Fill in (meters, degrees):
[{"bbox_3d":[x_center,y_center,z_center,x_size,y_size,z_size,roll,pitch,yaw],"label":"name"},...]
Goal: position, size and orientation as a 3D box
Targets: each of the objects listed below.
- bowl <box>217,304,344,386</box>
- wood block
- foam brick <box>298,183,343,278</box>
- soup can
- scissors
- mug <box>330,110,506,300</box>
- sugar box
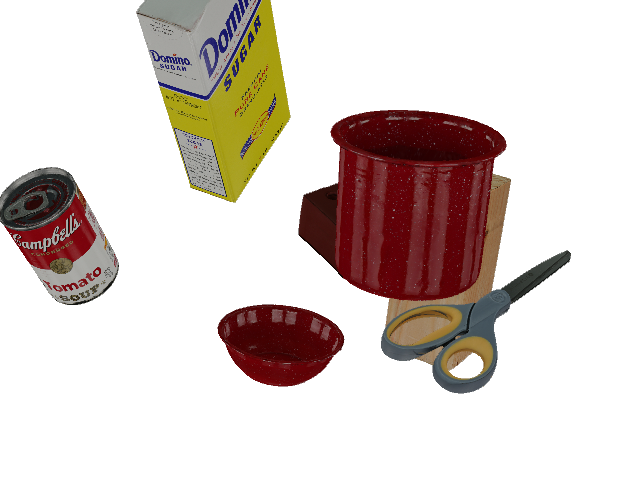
[{"bbox_3d":[-0.052,0.140,1.362,0.162,0.055,0.162,5,22,-2],"label":"bowl"},{"bbox_3d":[0.140,0.026,1.192,0.090,0.206,0.090,19,25,28],"label":"wood block"},{"bbox_3d":[0.023,-0.012,1.019,0.052,0.051,0.078,-21,45,-30],"label":"foam brick"},{"bbox_3d":[-0.219,-0.002,0.896,0.069,0.068,0.102,0,-41,17],"label":"soup can"},{"bbox_3d":[0.143,0.063,0.834,0.201,0.016,0.096,-16,44,-23],"label":"scissors"},{"bbox_3d":[0.053,-0.024,0.592,0.093,0.081,0.117,9,24,14],"label":"mug"},{"bbox_3d":[-0.066,-0.116,0.725,0.048,0.093,0.176,21,-29,16],"label":"sugar box"}]
